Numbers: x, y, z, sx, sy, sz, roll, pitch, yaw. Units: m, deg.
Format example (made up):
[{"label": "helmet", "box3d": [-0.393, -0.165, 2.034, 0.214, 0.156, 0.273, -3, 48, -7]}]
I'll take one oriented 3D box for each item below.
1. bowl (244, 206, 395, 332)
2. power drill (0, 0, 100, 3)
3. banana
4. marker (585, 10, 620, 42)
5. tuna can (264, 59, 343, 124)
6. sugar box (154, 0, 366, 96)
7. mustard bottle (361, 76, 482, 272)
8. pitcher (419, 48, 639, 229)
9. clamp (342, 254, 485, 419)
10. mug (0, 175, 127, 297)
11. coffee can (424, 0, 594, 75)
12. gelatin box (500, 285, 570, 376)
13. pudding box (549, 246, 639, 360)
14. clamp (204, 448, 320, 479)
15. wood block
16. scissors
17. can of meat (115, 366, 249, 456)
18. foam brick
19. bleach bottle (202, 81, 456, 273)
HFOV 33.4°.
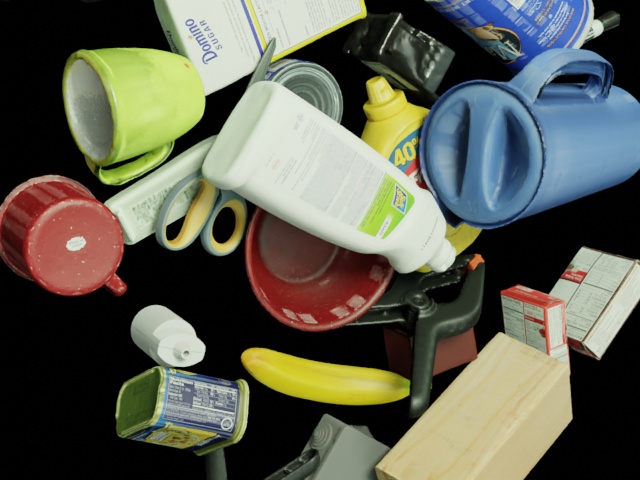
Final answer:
[{"label": "bowl", "box3d": [-0.007, 0.001, 0.995, 0.161, 0.055, 0.162, -6, 103, -27]}, {"label": "power drill", "box3d": [-0.263, -0.161, 0.820, 0.184, 0.057, 0.187, 15, 91, -27]}, {"label": "banana", "box3d": [0.007, 0.131, 1.030, 0.197, 0.070, 0.037, 10, 54, -23]}, {"label": "marker", "box3d": [0.268, -0.212, 1.119, 0.121, 0.020, 0.020, -29, 114, -20]}, {"label": "tuna can", "box3d": [-0.023, -0.121, 0.972, 0.086, 0.034, 0.086, -7, 105, -27]}, {"label": "sugar box", "box3d": [-0.050, -0.205, 0.932, 0.176, 0.048, 0.093, -28, 115, -17]}, {"label": "mustard bottle", "box3d": [0.089, -0.070, 1.030, 0.096, 0.058, 0.191, -36, 116, -22]}, {"label": "pitcher", "box3d": [0.222, -0.100, 1.021, 0.242, 0.149, 0.145, -13, 93, -47]}, {"label": "clamp", "box3d": [0.083, 0.068, 1.041, 0.209, 0.165, 0.036, -40, 150, -38]}, {"label": "mug", "box3d": [-0.203, 0.007, 0.875, 0.093, 0.082, 0.117, -46, 118, -12]}, {"label": "coffee can", "box3d": [0.176, -0.232, 1.016, 0.140, 0.103, 0.103, 31, 85, -30]}, {"label": "gelatin box", "box3d": [0.230, 0.098, 1.137, 0.030, 0.073, 0.089, -16, 108, -26]}, {"label": "pudding box", "box3d": [0.293, 0.066, 1.154, 0.039, 0.090, 0.113, 39, 81, -29]}, {"label": "clamp", "box3d": [-0.091, 0.244, 1.013, 0.120, 0.039, 0.171, 34, 88, -7]}, {"label": "wood block", "box3d": [0.159, 0.203, 1.074, 0.205, 0.090, 0.091, -42, 138, -28]}, {"label": "scissors", "box3d": [-0.069, -0.069, 0.934, 0.096, 0.016, 0.201, 41, 81, -42]}, {"label": "can of meat", "box3d": [-0.124, 0.150, 0.940, 0.083, 0.102, 0.057, 16, 63, -28]}, {"label": "foam brick", "box3d": [0.112, 0.103, 1.087, 0.078, 0.051, 0.053, -17, 108, -25]}, {"label": "bleach bottle", "box3d": [0.023, -0.033, 0.936, 0.250, 0.068, 0.102, 33, 84, -31]}]
